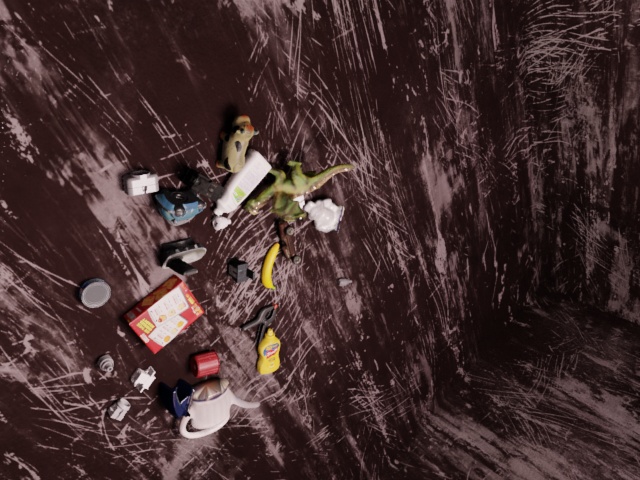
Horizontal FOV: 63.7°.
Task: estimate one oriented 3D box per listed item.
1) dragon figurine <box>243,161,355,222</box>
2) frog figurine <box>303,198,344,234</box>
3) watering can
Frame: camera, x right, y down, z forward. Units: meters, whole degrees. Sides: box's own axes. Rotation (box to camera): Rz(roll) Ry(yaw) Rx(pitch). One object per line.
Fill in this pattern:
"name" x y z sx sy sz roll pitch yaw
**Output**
"dragon figurine" -0.080 -0.160 1.814 0.119 0.409 0.248 65 23 -55
"frog figurine" 0.006 -0.104 2.072 0.159 0.125 0.135 15 110 -9
"watering can" -0.386 0.633 1.998 0.350 0.105 0.221 -15 117 -37
